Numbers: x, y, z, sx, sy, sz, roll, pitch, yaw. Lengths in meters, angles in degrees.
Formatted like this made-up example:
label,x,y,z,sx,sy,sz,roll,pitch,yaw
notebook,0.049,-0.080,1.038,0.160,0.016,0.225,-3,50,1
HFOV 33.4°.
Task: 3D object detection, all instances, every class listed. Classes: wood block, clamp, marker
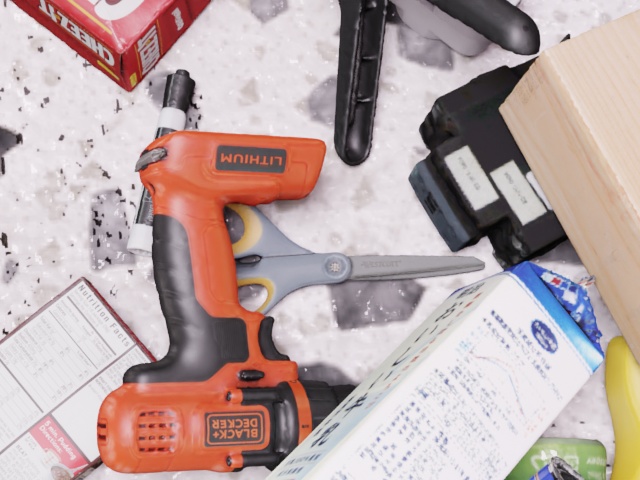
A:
label,x,y,z,sx,sy,sz,roll,pitch,yaw
wood block,0.195,-0.015,0.586,0.090,0.090,0.206,-24,79,-12
clamp,0.043,-0.164,0.626,0.036,0.165,0.210,-11,84,-42
marker,-0.097,-0.049,0.660,0.020,0.020,0.121,11,75,-3

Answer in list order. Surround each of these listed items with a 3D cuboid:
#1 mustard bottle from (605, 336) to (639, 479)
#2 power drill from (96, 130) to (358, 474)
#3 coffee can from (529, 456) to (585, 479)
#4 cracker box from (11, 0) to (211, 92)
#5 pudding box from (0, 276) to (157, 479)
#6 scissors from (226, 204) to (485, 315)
label,x,y,z,sx,sy,sz,roll,pitch,yaw
mustard bottle,0.214,0.153,0.623,0.096,0.058,0.191,9,75,-10
power drill,-0.033,0.036,0.600,0.184,0.057,0.187,2,81,-27
coffee can,0.094,0.189,0.514,0.140,0.102,0.103,-43,83,9
cracker box,-0.116,-0.229,0.676,0.164,0.072,0.213,38,76,4
pudding box,-0.150,0.090,0.610,0.113,0.039,0.090,-39,84,-16
scissors,-0.004,0.001,0.657,0.201,0.016,0.096,-17,84,-11
